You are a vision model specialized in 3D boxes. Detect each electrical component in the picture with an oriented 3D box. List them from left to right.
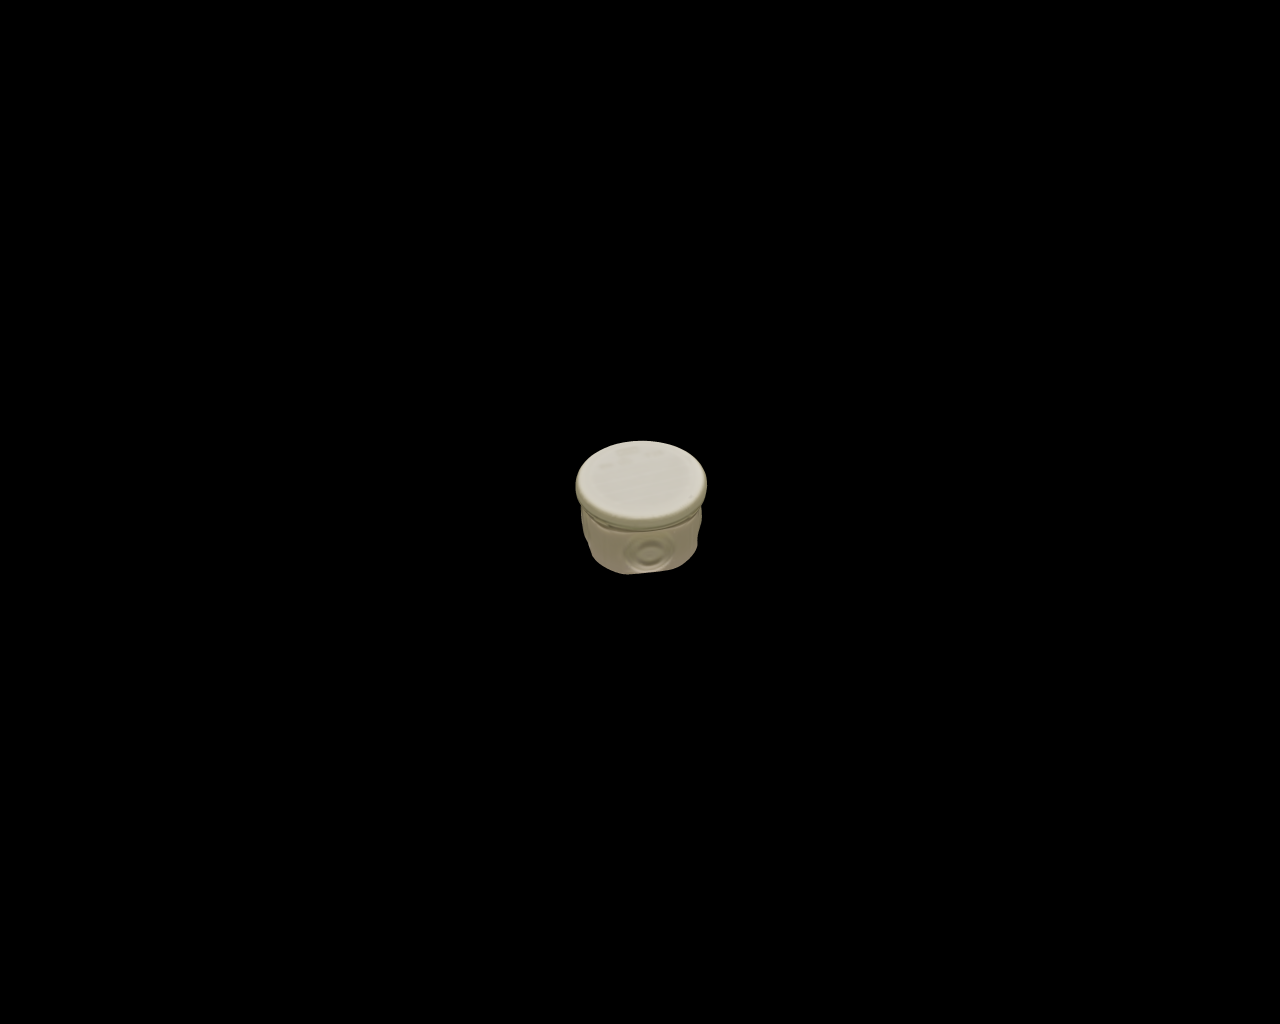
[{"bbox_3d":[0.001,-0.003,0.650,0.080,0.050,0.080,0,40,0],"label":"electrical component"}]
